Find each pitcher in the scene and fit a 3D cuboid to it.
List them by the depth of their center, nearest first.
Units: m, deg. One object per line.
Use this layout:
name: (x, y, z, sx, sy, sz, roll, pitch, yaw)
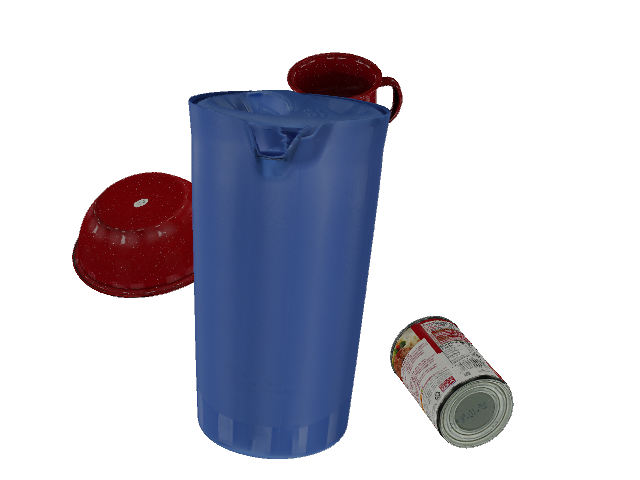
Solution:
pitcher: (-0.026, 0.017, 0.743, 0.148, 0.243, 0.145, -10, 20, -40)

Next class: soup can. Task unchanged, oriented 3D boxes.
soup can: (0.108, 0.115, 0.883, 0.068, 0.068, 0.102, 0, 24, -20)

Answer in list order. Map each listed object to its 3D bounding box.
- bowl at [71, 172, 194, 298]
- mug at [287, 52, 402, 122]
bowl: (-0.169, -0.018, 1.038, 0.162, 0.055, 0.162, -6, 40, 5)
mug: (0.026, -0.132, 1.066, 0.117, 0.081, 0.093, -13, 41, -14)
